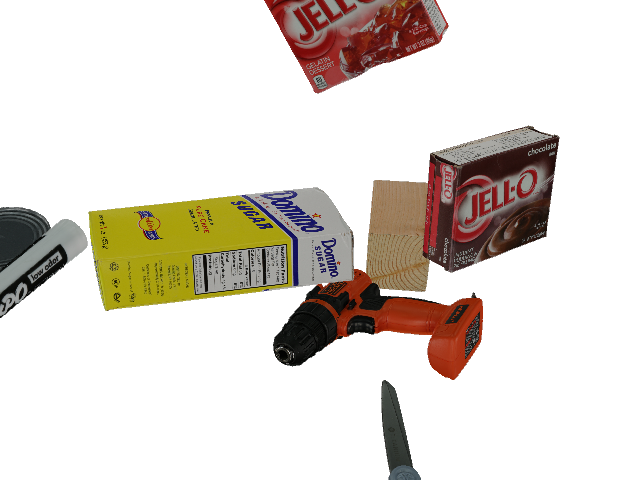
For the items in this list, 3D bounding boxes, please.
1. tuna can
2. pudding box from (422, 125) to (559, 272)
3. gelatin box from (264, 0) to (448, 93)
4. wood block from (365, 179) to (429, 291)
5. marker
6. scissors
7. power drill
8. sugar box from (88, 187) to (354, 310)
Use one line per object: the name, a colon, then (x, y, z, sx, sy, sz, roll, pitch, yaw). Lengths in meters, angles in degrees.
tuna can: (-0.277, 0.010, 0.937, 0.086, 0.034, 0.086, 0, 40, 0)
pudding box: (0.134, -0.035, 0.839, 0.113, 0.090, 0.039, -20, 35, -35)
gelatin box: (0.019, -0.136, 0.624, 0.089, 0.073, 0.030, -18, 24, 29)
wood block: (0.119, -0.011, 1.613, 0.091, 0.090, 0.206, 4, 25, 3)
marker: (-0.156, 0.030, 0.500, 0.020, 0.020, 0.121, 0, 33, 39)
scissors: (0.066, 0.149, 0.609, 0.096, 0.016, 0.201, 11, 31, 8)
power drill: (0.063, 0.091, 1.113, 0.188, 0.057, 0.184, 11, 28, 24)
sugar box: (-0.072, 0.003, 0.760, 0.176, 0.048, 0.093, -9, 26, -12)
